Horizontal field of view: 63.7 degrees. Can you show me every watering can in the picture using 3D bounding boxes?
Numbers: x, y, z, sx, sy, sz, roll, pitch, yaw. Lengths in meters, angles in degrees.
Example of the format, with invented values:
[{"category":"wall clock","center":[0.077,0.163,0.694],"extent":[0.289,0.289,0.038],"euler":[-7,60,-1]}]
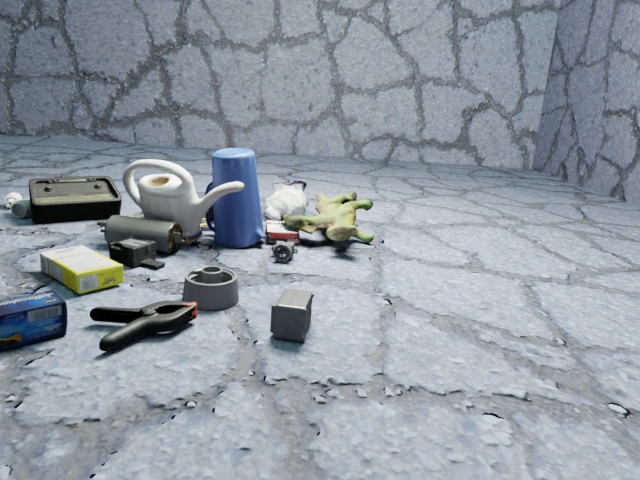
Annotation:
[{"category":"watering can","center":[-0.339,-0.087,1.281],"extent":[0.348,0.219,0.106],"euler":[13,37,18]}]

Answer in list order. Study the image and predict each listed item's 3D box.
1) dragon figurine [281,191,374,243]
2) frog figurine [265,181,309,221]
[{"category":"dragon figurine","center":[0.004,-0.073,1.456],"extent":[0.243,0.121,0.414],"euler":[-2,17,-31]},{"category":"frog figurine","center":[-0.111,-0.106,1.647],"extent":[0.137,0.120,0.163],"euler":[14,52,3]}]
